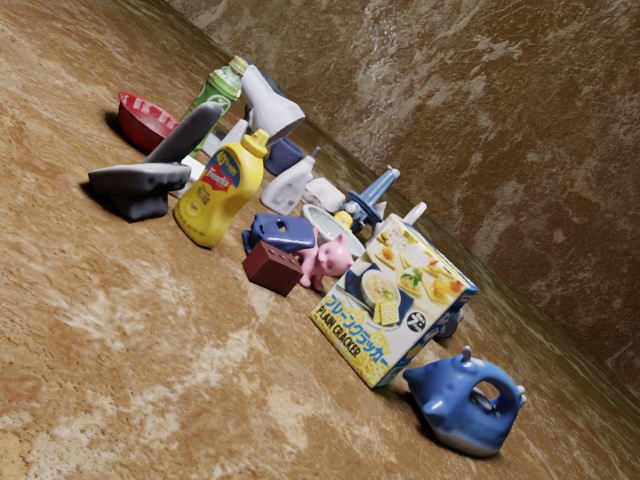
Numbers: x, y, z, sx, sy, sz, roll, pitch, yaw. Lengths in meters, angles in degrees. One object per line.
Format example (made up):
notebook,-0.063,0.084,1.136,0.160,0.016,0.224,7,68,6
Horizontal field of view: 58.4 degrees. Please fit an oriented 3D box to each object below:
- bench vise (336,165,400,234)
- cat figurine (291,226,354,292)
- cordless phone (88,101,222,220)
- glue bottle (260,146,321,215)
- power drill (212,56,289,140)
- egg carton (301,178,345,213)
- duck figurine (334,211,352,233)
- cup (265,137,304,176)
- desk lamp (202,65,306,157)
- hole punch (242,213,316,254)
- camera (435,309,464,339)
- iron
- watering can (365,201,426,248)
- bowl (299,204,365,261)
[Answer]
bench vise,0.128,-0.091,1.480,0.121,0.219,0.207,38,15,-6
cat figurine,0.008,0.028,1.036,0.067,0.117,0.127,24,22,-47
cordless phone,-0.219,-0.126,0.797,0.094,0.185,0.148,40,15,0
glue bottle,-0.053,-0.134,1.254,0.078,0.173,0.037,29,18,-35
power drill,-0.173,-0.314,1.412,0.231,0.208,0.075,24,22,-47
egg carton,0.009,-0.115,1.550,0.107,0.069,0.150,41,15,2
duck figurine,0.037,-0.031,1.343,0.078,0.086,0.104,26,20,-42
cup,-0.111,-0.228,1.537,0.117,0.095,0.092,49,17,32
desk lamp,-0.166,-0.265,1.277,0.203,0.213,0.118,40,15,2
hole punch,-0.071,-0.005,0.992,0.101,0.091,0.108,32,17,-28
camera,0.276,0.161,1.340,0.143,0.100,0.137,39,15,-3
iron,0.261,0.261,0.933,0.259,0.141,0.118,31,17,-32
watering can,0.214,-0.032,1.569,0.173,0.194,0.101,35,15,-19
bowl,0.011,0.004,1.199,0.168,0.074,0.167,37,15,-11
